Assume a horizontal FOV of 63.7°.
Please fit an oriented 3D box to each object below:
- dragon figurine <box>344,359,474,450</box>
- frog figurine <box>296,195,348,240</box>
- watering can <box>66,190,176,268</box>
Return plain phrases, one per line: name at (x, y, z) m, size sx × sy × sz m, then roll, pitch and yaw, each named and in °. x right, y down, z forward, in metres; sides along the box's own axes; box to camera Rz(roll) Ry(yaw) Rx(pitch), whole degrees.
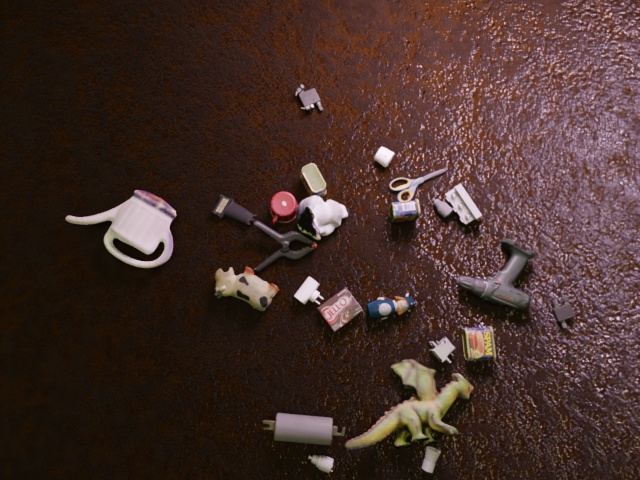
dragon figurine at (0.268, 0.483, 1.539) m, size 0.410 × 0.119 × 0.248 m, roll -3°, pitch 62°, yaw -4°
frog figurine at (0.005, -0.083, 1.643) m, size 0.162 × 0.121 × 0.137 m, roll -34°, pitch 97°, yaw -42°
watering can at (-0.600, -0.059, 1.607) m, size 0.348 × 0.103 × 0.226 m, roll 29°, pitch 79°, yaw 4°
